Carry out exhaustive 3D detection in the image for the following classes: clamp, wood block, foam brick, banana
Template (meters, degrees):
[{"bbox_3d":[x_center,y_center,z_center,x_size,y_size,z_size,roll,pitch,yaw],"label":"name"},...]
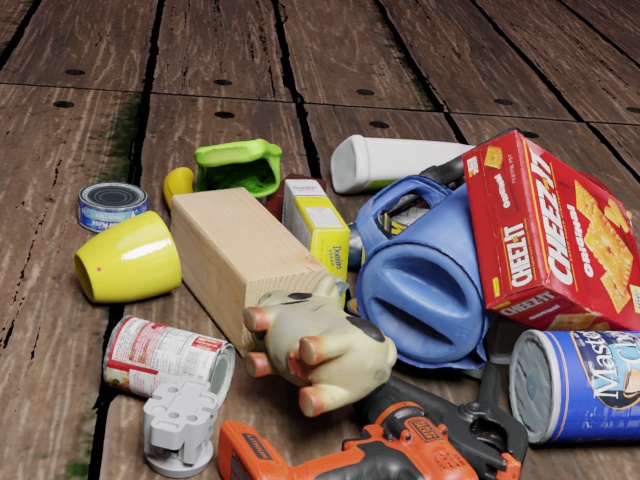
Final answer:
[{"bbox_3d":[0.147,-0.076,1.310,0.209,0.165,0.036,-24,82,-41],"label":"clamp"},{"bbox_3d":[-0.082,0.028,1.131,0.090,0.090,0.206,-8,30,-27],"label":"wood block"},{"bbox_3d":[0.126,0.163,0.961,0.120,0.039,0.171,-7,23,-6],"label":"clamp"},{"bbox_3d":[-0.030,-0.044,1.337,0.053,0.051,0.078,14,27,16],"label":"foam brick"},{"bbox_3d":[-0.163,-0.048,1.339,0.069,0.037,0.198,21,17,-36],"label":"banana"}]

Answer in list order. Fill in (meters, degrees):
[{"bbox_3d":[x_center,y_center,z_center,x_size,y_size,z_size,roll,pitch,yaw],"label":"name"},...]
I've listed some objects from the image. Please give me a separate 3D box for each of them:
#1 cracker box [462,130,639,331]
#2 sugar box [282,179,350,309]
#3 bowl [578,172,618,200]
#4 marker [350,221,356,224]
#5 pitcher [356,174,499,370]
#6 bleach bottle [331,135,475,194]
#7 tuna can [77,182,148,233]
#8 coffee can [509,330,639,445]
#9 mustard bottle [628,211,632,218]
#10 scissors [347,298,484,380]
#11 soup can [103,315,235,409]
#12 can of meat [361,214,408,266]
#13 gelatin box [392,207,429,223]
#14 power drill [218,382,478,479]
[{"bbox_3d":[0.234,0.010,1.027,0.213,0.072,0.164,24,50,-43],"label":"cracker box"},{"bbox_3d":[-0.007,0.001,1.182,0.048,0.093,0.176,1,21,-10],"label":"sugar box"},{"bbox_3d":[0.303,0.004,1.250,0.161,0.162,0.055,-22,-1,-45],"label":"bowl"},{"bbox_3d":[0.035,-0.010,1.321,0.020,0.020,0.120,24,32,33],"label":"marker"},{"bbox_3d":[0.140,0.008,1.079,0.145,0.149,0.242,12,29,26],"label":"pitcher"},{"bbox_3d":[0.147,-0.103,1.459,0.250,0.068,0.103,-3,-12,-21],"label":"bleach bottle"},{"bbox_3d":[-0.252,-0.040,1.297,0.086,0.034,0.086,5,26,-3],"label":"tuna can"},{"bbox_3d":[0.257,0.134,0.976,0.140,0.103,0.103,1,26,-12],"label":"coffee can"},{"bbox_3d":[0.295,-0.024,1.364,0.192,0.058,0.096,14,33,15],"label":"mustard bottle"},{"bbox_3d":[0.096,0.100,1.108,0.202,0.016,0.096,14,27,15],"label":"scissors"},{"bbox_3d":[-0.136,0.113,0.968,0.102,0.068,0.068,13,26,13],"label":"soup can"},{"bbox_3d":[0.094,0.028,1.175,0.084,0.058,0.102,22,38,-13],"label":"can of meat"},{"bbox_3d":[0.121,-0.014,1.337,0.089,0.030,0.073,9,24,5],"label":"gelatin box"},{"bbox_3d":[0.014,0.174,0.887,0.187,0.057,0.185,-6,22,-22],"label":"power drill"}]
